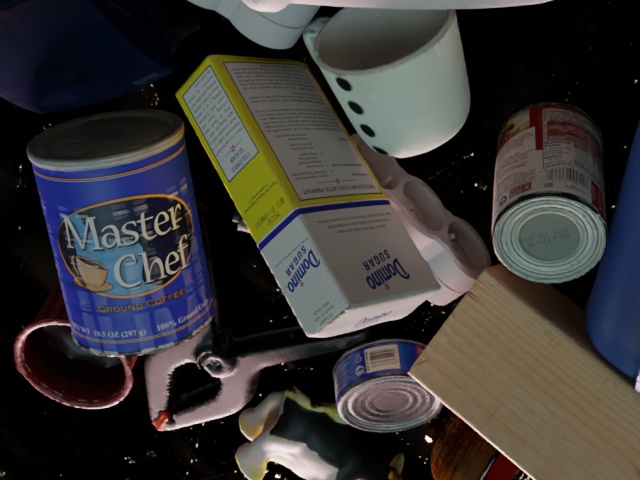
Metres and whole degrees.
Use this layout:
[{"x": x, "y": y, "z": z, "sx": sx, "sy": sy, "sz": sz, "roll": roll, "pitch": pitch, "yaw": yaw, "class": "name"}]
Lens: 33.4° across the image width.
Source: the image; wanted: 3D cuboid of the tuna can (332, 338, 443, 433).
[{"x": 0.053, "y": 0.113, "z": 0.820, "sx": 0.086, "sy": 0.034, "sz": 0.086, "roll": -3, "pitch": 140, "yaw": -3, "class": "tuna can"}]

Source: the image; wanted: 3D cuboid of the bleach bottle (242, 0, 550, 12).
[{"x": 0.084, "y": -0.155, "z": 0.535, "sx": 0.250, "sy": 0.068, "sz": 0.103, "roll": 0, "pitch": 136, "yaw": -29, "class": "bleach bottle"}]

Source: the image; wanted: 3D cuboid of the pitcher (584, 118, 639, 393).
[{"x": 0.232, "y": -0.032, "z": 0.599, "sx": 0.145, "sy": 0.149, "sz": 0.243, "roll": -5, "pitch": 122, "yaw": -12, "class": "pitcher"}]

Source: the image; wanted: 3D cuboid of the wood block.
[{"x": 0.172, "y": 0.112, "z": 0.693, "sx": 0.206, "sy": 0.090, "sz": 0.091, "roll": 40, "pitch": 109, "yaw": 16, "class": "wood block"}]

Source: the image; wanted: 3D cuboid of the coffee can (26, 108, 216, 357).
[{"x": -0.132, "y": -0.007, "z": 0.722, "sx": 0.103, "sy": 0.102, "sz": 0.140, "roll": -1, "pitch": 115, "yaw": 14, "class": "coffee can"}]

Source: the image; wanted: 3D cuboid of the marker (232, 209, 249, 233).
[{"x": -0.005, "y": 0.001, "z": 0.770, "sx": 0.121, "sy": 0.020, "sz": 0.020, "roll": 18, "pitch": 130, "yaw": -1, "class": "marker"}]

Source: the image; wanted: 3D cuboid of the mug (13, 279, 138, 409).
[{"x": -0.187, "y": 0.073, "z": 0.831, "sx": 0.117, "sy": 0.081, "sz": 0.093, "roll": -21, "pitch": 121, "yaw": 26, "class": "mug"}]

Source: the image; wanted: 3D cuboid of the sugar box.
[{"x": -0.008, "y": -0.029, "z": 0.642, "sx": 0.048, "sy": 0.093, "sz": 0.176, "roll": -39, "pitch": 69, "yaw": 36, "class": "sugar box"}]

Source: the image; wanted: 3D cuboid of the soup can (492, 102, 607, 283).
[{"x": 0.141, "y": -0.030, "z": 0.656, "sx": 0.068, "sy": 0.102, "sz": 0.068, "roll": 6, "pitch": 129, "yaw": 8, "class": "soup can"}]

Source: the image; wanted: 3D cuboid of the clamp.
[{"x": -0.069, "y": 0.088, "z": 0.844, "sx": 0.164, "sy": 0.036, "sz": 0.210, "roll": 27, "pitch": 125, "yaw": -8, "class": "clamp"}]
